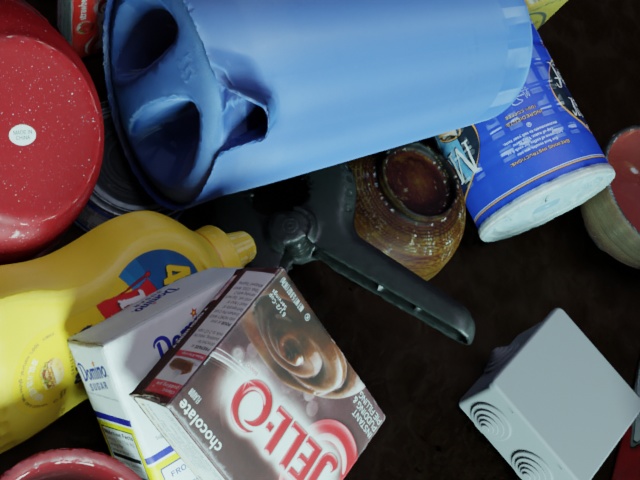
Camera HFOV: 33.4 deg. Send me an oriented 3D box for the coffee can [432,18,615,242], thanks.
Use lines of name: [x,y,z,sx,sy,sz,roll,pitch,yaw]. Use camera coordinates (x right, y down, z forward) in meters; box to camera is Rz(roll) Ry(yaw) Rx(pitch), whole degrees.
coffee can: [0.131,-0.083,0.761,0.102,0.103,0.140,-15,74,-33]

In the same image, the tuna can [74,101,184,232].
tuna can: [-0.117,-0.042,0.649,0.086,0.034,0.086,12,61,-23]

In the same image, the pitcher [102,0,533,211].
pitcher: [-0.002,-0.110,0.636,0.242,0.145,0.149,-15,72,-32]

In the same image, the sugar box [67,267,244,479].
sugar box: [-0.056,0.111,0.554,0.093,0.048,0.176,-28,105,-37]

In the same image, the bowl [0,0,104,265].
bowl: [-0.164,-0.054,0.536,0.161,0.055,0.162,-4,95,-49]

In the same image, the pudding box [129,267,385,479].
pudding box: [-0.027,0.083,0.522,0.090,0.039,0.113,-51,121,-30]

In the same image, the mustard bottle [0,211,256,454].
mustard bottle: [-0.112,0.036,0.576,0.191,0.096,0.058,-26,42,-37]

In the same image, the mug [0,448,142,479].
mug: [-0.138,0.158,0.505,0.117,0.082,0.093,-18,75,-34]

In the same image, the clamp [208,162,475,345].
clamp: [-0.004,0.001,0.655,0.164,0.036,0.210,-12,62,2]

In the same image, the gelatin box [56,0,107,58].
gelatin box: [-0.123,-0.150,0.658,0.073,0.089,0.030,-21,77,-20]

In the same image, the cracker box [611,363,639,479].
cracker box: [0.286,0.106,0.709,0.072,0.164,0.213,35,54,-12]
